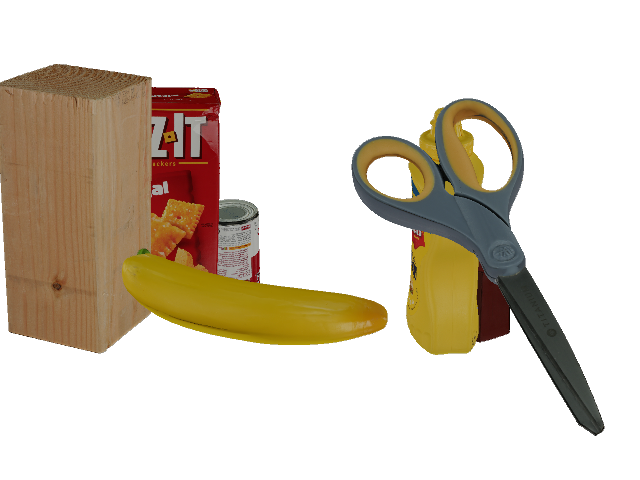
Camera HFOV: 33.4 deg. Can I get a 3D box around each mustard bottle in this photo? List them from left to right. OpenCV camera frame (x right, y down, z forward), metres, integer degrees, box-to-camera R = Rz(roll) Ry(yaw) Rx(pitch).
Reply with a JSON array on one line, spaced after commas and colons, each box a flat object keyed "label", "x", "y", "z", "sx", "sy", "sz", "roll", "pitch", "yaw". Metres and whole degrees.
[{"label": "mustard bottle", "x": 0.098, "y": -0.012, "z": 0.845, "sx": 0.058, "sy": 0.192, "sz": 0.096, "roll": -2, "pitch": 26, "yaw": -1}]

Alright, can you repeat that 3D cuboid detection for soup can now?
[{"label": "soup can", "x": -0.105, "y": 0.011, "z": 1.243, "sx": 0.068, "sy": 0.102, "sz": 0.068, "roll": 0, "pitch": 25, "yaw": 0}]

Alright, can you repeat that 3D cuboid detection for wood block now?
[{"label": "wood block", "x": -0.194, "y": -0.028, "z": 0.855, "sx": 0.091, "sy": 0.206, "sz": 0.090, "roll": 11, "pitch": 23, "yaw": 16}]

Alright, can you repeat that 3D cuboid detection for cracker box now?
[{"label": "cracker box", "x": -0.183, "y": -0.041, "z": 1.058, "sx": 0.164, "sy": 0.214, "sz": 0.072, "roll": -1, "pitch": 21, "yaw": -11}]

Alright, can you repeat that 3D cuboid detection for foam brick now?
[{"label": "foam brick", "x": 0.162, "y": 0.060, "z": 1.107, "sx": 0.051, "sy": 0.078, "sz": 0.053, "roll": -14, "pitch": 20, "yaw": -42}]

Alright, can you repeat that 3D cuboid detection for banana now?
[{"label": "banana", "x": -0.057, "y": 0.035, "z": 0.684, "sx": 0.198, "sy": 0.037, "sz": 0.069, "roll": 14, "pitch": 33, "yaw": 26}]

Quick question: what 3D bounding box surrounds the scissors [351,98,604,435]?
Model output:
[{"label": "scissors", "x": 0.065, "y": 0.006, "z": 0.501, "sx": 0.096, "sy": 0.201, "sz": 0.016, "roll": -6, "pitch": -41, "yaw": 4}]
